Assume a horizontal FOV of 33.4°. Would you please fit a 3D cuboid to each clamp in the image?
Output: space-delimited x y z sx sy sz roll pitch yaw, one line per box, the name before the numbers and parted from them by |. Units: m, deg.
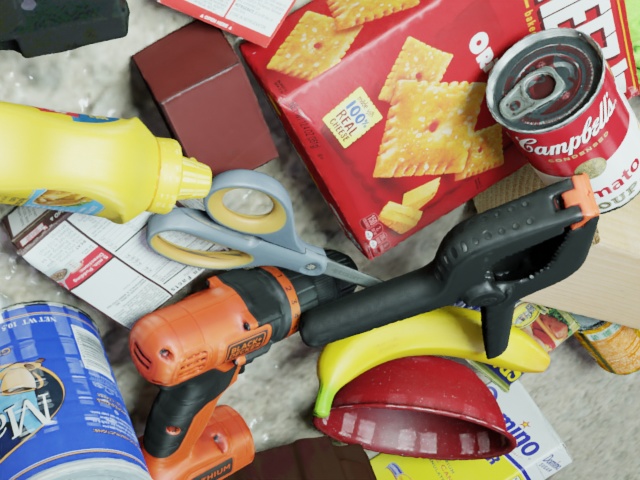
clamp | 0.107 0.026 0.674 0.164 0.036 0.210 10 146 -35

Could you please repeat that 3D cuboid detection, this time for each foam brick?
foam brick | -0.064 -0.076 0.607 0.051 0.053 0.078 -27 137 -5

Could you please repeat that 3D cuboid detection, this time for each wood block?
wood block | 0.224 0.002 0.801 0.205 0.090 0.091 14 143 -38

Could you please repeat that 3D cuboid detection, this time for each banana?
banana | 0.076 0.080 0.782 0.197 0.069 0.037 -8 169 -22

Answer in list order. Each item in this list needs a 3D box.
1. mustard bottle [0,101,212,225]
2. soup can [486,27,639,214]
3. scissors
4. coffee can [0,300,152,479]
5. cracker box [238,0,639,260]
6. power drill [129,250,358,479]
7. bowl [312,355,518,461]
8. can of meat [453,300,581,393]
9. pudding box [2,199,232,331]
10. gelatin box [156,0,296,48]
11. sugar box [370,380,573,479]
mustard bottle | -0.148 -0.042 0.545 0.191 0.096 0.058 7 86 -24
soup can | 0.147 -0.066 0.620 0.068 0.068 0.102 -39 139 9
scissors | -0.004 0.001 0.652 0.201 0.016 0.096 9 143 -25
coffee can | -0.170 0.122 0.669 0.102 0.140 0.103 -16 136 -16
cracker box | 0.081 -0.102 0.651 0.213 0.072 0.164 -32 139 0
power drill | -0.063 0.095 0.752 0.184 0.057 0.188 -19 142 -39
bowl | 0.077 0.130 0.849 0.162 0.055 0.162 7 157 3
can of meat | 0.152 0.066 0.864 0.084 0.057 0.102 -42 137 8
pudding box | -0.121 -0.003 0.655 0.090 0.039 0.113 -39 139 6
gelatin box | -0.039 -0.155 0.564 0.073 0.030 0.089 16 120 -38
sugar box | 0.124 0.202 0.949 0.176 0.093 0.048 -36 138 4
